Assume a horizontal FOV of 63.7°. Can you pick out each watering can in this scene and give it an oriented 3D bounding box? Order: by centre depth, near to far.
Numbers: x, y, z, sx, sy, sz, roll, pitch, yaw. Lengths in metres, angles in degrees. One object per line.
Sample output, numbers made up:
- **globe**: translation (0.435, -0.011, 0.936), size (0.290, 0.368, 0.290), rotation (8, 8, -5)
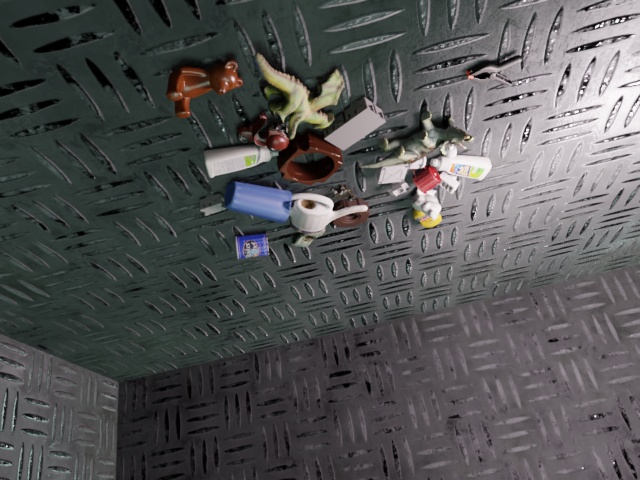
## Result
- **watering can**: translation (0.006, -0.107, 2.135), size (0.347, 0.106, 0.219), rotation (10, 147, -6)

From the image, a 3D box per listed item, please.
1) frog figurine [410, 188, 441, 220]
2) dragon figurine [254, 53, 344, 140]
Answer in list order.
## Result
- **frog figurine**: translation (0.461, -0.142, 2.206), size (0.121, 0.163, 0.136), rotation (-31, 145, 32)
- **dragon figurine**: translation (-0.044, -0.453, 1.569), size (0.243, 0.124, 0.402), rotation (-28, 153, -5)
